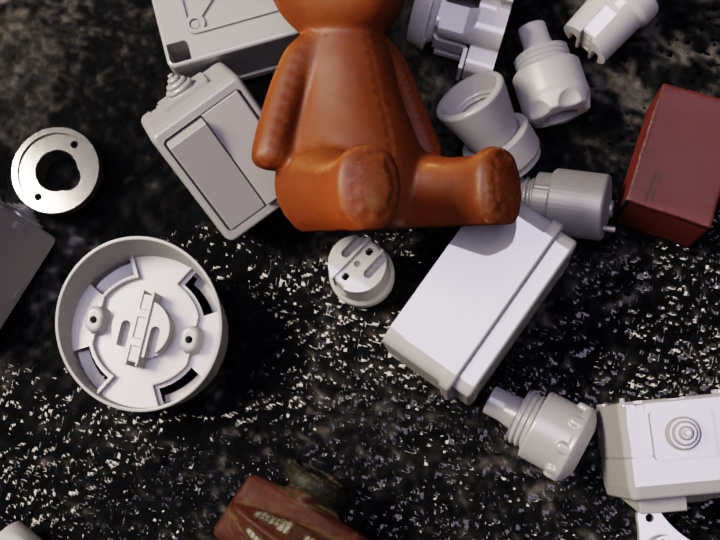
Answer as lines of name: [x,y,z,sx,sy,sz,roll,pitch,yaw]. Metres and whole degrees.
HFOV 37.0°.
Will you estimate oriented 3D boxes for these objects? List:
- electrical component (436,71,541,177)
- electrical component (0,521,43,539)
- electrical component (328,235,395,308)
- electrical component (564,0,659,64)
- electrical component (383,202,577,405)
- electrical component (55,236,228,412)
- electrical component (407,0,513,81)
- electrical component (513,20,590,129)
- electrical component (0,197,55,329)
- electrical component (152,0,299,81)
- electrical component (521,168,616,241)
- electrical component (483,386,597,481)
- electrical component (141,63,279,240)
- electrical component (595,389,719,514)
electrical component: [0.078,-0.084,0.645,0.045,0.045,0.055,-40,120,-4]
electrical component: [-0.195,0.201,0.621,0.077,0.044,0.079,37,84,9]
electrical component: [0.000,0.000,0.645,0.040,0.046,0.040,-1,80,4]
electrical component: [0.155,-0.157,0.668,0.040,0.040,0.046,43,91,9]
electrical component: [0.070,0.017,0.622,0.057,0.078,0.113,35,84,11]
electrical component: [-0.127,0.035,0.637,0.099,0.064,0.099,-1,80,3]
electrical component: [0.063,-0.159,0.665,0.057,0.058,0.078,16,81,3]
electrical component: [0.114,-0.122,0.662,0.043,0.043,0.062,-15,78,1]
electrical component: [-0.238,-0.005,0.634,0.048,0.099,0.099,28,82,21]
electrical component: [-0.076,-0.179,0.676,0.109,0.056,0.108,-15,79,1]
electrical component: [0.117,-0.041,0.649,0.078,0.040,0.040,9,80,19]
electrical component: [0.103,0.090,0.625,0.062,0.048,0.048,28,83,15]
electrical component: [-0.082,-0.074,0.634,0.062,0.061,0.096,-36,116,-3]
electrical component: [0.170,0.100,0.592,0.062,0.096,0.061,-6,80,2]
